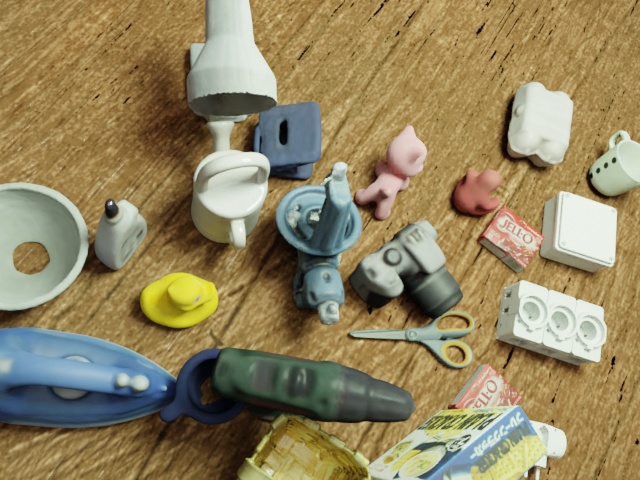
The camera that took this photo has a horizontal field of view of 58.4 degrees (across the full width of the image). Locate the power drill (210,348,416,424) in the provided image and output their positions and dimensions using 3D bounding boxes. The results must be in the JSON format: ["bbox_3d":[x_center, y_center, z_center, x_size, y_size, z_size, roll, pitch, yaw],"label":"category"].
[{"bbox_3d":[-0.022,0.187,0.709,0.230,0.208,0.075,13,70,-10],"label":"power drill"}]

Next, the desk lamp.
[{"bbox_3d":[-0.135,-0.249,0.819,0.118,0.213,0.203,-4,73,-15],"label":"desk lamp"}]

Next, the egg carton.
[{"bbox_3d":[0.388,-0.207,1.017,0.107,0.069,0.150,18,69,-8],"label":"egg carton"}]

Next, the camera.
[{"bbox_3d":[0.141,0.055,0.852,0.143,0.100,0.137,-35,84,-22],"label":"camera"}]

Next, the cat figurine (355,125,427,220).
[{"bbox_3d":[0.120,-0.109,0.890,0.067,0.117,0.128,33,68,-2],"label":"cat figurine"}]

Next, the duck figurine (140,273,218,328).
[{"bbox_3d":[-0.188,0.075,0.769,0.105,0.086,0.077,-2,73,-15],"label":"duck figurine"}]

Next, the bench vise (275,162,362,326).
[{"bbox_3d":[0.018,-0.001,0.774,0.122,0.219,0.207,-20,78,-19],"label":"bench vise"}]

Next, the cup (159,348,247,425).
[{"bbox_3d":[-0.149,0.198,0.734,0.118,0.095,0.091,-30,82,-21],"label":"cup"}]

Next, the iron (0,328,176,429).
[{"bbox_3d":[-0.287,0.165,0.684,0.258,0.141,0.118,9,70,-11],"label":"iron"}]

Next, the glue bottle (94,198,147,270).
[{"bbox_3d":[-0.259,-0.017,0.733,0.037,0.173,0.078,33,68,-1],"label":"glue bottle"}]

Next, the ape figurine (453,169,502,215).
[{"bbox_3d":[0.263,-0.084,0.933,0.076,0.092,0.078,-15,76,-18],"label":"ape figurine"}]

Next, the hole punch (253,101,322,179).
[{"bbox_3d":[-0.051,-0.152,0.875,0.101,0.091,0.108,3,72,-13],"label":"hole punch"}]

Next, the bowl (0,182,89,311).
[{"bbox_3d":[-0.384,0.015,0.744,0.168,0.074,0.167,4,71,-13],"label":"bowl"}]

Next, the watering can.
[{"bbox_3d":[-0.125,-0.078,0.776,0.101,0.194,0.173,-31,82,-21],"label":"watering can"}]
